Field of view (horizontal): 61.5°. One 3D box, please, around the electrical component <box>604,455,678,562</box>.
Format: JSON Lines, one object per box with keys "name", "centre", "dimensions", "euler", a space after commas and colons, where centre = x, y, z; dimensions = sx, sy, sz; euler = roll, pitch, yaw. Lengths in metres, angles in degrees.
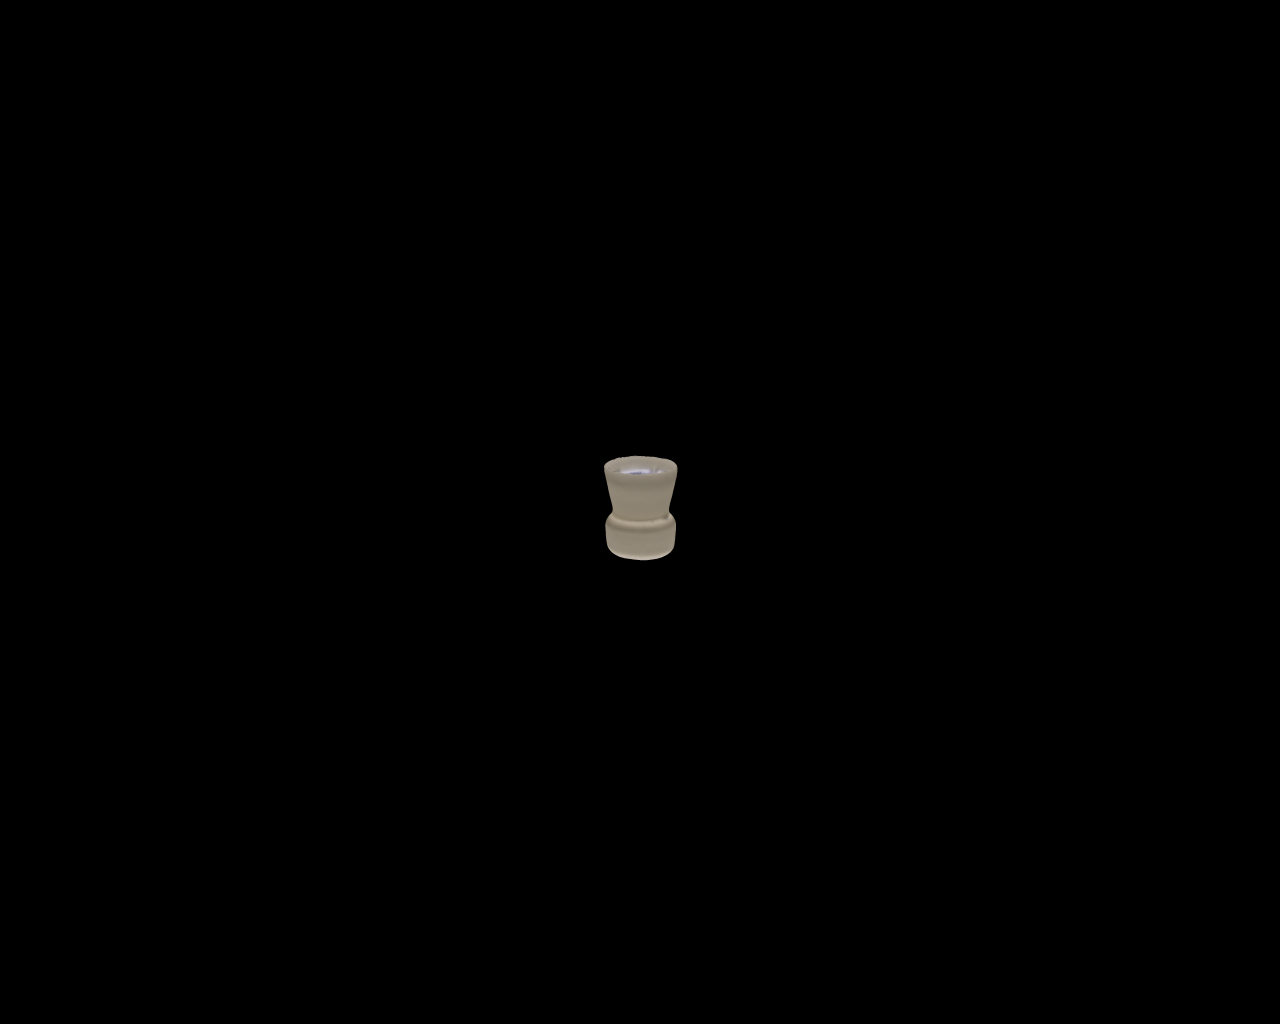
{"name": "electrical component", "centre": [0.001, -0.003, 0.650], "dimensions": [0.045, 0.055, 0.045], "euler": [0, 18, 0]}
